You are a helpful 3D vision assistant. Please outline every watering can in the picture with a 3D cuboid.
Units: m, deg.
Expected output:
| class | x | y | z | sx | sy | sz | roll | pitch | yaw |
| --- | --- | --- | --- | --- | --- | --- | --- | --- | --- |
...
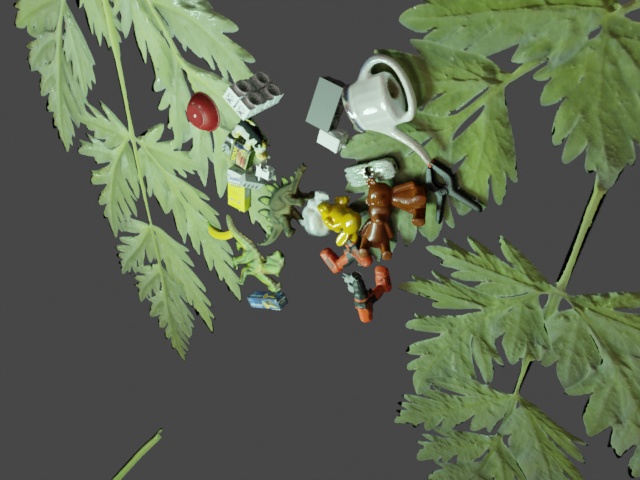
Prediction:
| class | x | y | z | sx | sy | sz | roll | pitch | yaw |
| --- | --- | --- | --- | --- | --- | --- | --- | --- | --- |
| watering can | 0.192 | -0.368 | 1.519 | 0.223 | 0.106 | 0.343 | -6 | 114 | 43 |

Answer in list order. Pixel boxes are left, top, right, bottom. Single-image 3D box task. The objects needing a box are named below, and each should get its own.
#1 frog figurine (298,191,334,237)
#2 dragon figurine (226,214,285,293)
| class | x | y | z | sx | sy | sz | roll | pitch | yaw |
| --- | --- | --- | --- | --- | --- | --- | --- | --- | --- |
| frog figurine | 0.006 | -0.094 | 1.865 | 0.137 | 0.126 | 0.156 | 19 | 128 | -15 |
| dragon figurine | -0.260 | 0.070 | 2.234 | 0.242 | 0.125 | 0.402 | -1 | 121 | 20 |
